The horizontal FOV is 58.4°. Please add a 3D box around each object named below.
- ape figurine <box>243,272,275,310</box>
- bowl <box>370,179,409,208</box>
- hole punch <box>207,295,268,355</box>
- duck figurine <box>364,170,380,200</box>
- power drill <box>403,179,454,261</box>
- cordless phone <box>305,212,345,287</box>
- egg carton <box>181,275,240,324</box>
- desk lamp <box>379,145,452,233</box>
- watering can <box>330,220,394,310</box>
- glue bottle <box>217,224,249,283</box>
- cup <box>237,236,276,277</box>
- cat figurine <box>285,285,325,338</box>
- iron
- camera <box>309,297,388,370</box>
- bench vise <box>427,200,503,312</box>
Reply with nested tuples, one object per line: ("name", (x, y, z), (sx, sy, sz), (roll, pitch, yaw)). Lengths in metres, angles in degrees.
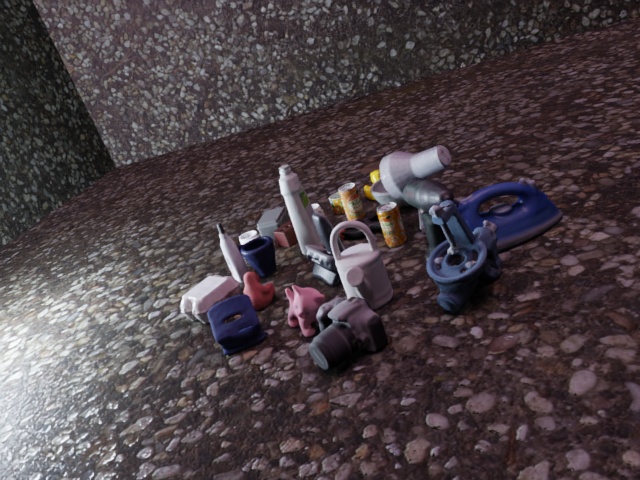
("ape figurine", (-0.156, 0.117, 1.395), (0.077, 0.092, 0.076), (-7, 27, 29))
("bowl", (0.234, -0.139, 1.669), (0.167, 0.075, 0.167), (-17, 23, 8))
("hole punch", (-0.185, 0.185, 1.269), (0.109, 0.091, 0.101), (-24, 23, -8))
("duck figurine", (0.182, -0.176, 1.779), (0.104, 0.086, 0.078), (-8, 26, 26))
("power drill", (0.256, -0.043, 1.265), (0.075, 0.209, 0.229), (-23, 23, -6))
("cordless phone", (0.013, 0.005, 1.387), (0.094, 0.185, 0.147), (-31, 25, -24))
("egg carton", (-0.277, 0.147, 1.456), (0.107, 0.069, 0.151), (2, 31, 41))
("desk lamp", (0.271, -0.132, 1.446), (0.202, 0.214, 0.118), (-1, 30, 38))
("watering can", (0.086, 0.050, 1.217), (0.101, 0.194, 0.172), (-23, 23, -6))
("glue bottle", (-0.242, 0.031, 1.551), (0.037, 0.173, 0.078), (-30, 25, -22))
("cup", (-0.167, 0.050, 1.549), (0.117, 0.095, 0.092), (-3, 28, 34))
("cat figurine", (-0.034, 0.137, 1.218), (0.067, 0.118, 0.127), (-31, 25, -24))
("iron", (0.413, -0.070, 1.285), (0.258, 0.142, 0.118), (-21, 23, -1))
("camera", (0.034, 0.175, 1.101), (0.137, 0.101, 0.142), (-33, 26, -29))
("bench vise", (0.274, 0.003, 1.134), (0.121, 0.220, 0.208), (-6, 27, 30))
